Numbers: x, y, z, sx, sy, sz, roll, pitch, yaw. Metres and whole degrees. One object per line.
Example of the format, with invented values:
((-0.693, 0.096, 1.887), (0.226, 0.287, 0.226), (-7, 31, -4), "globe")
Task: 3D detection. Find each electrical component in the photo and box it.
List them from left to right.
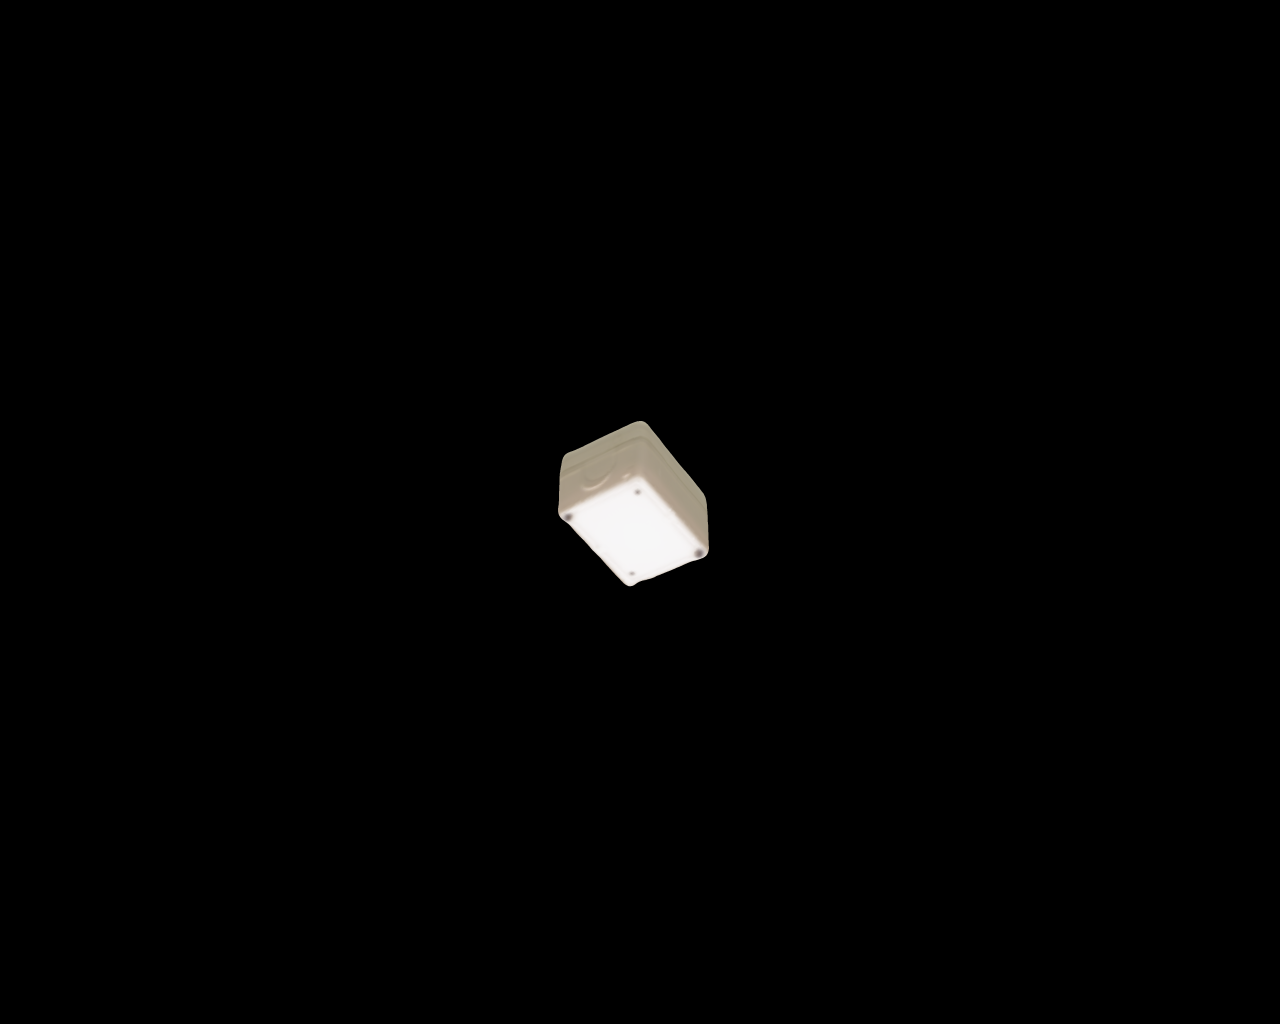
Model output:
((0.001, -0.003, 0.650), (0.061, 0.061, 0.096), (-24, -50, 22), "electrical component")
